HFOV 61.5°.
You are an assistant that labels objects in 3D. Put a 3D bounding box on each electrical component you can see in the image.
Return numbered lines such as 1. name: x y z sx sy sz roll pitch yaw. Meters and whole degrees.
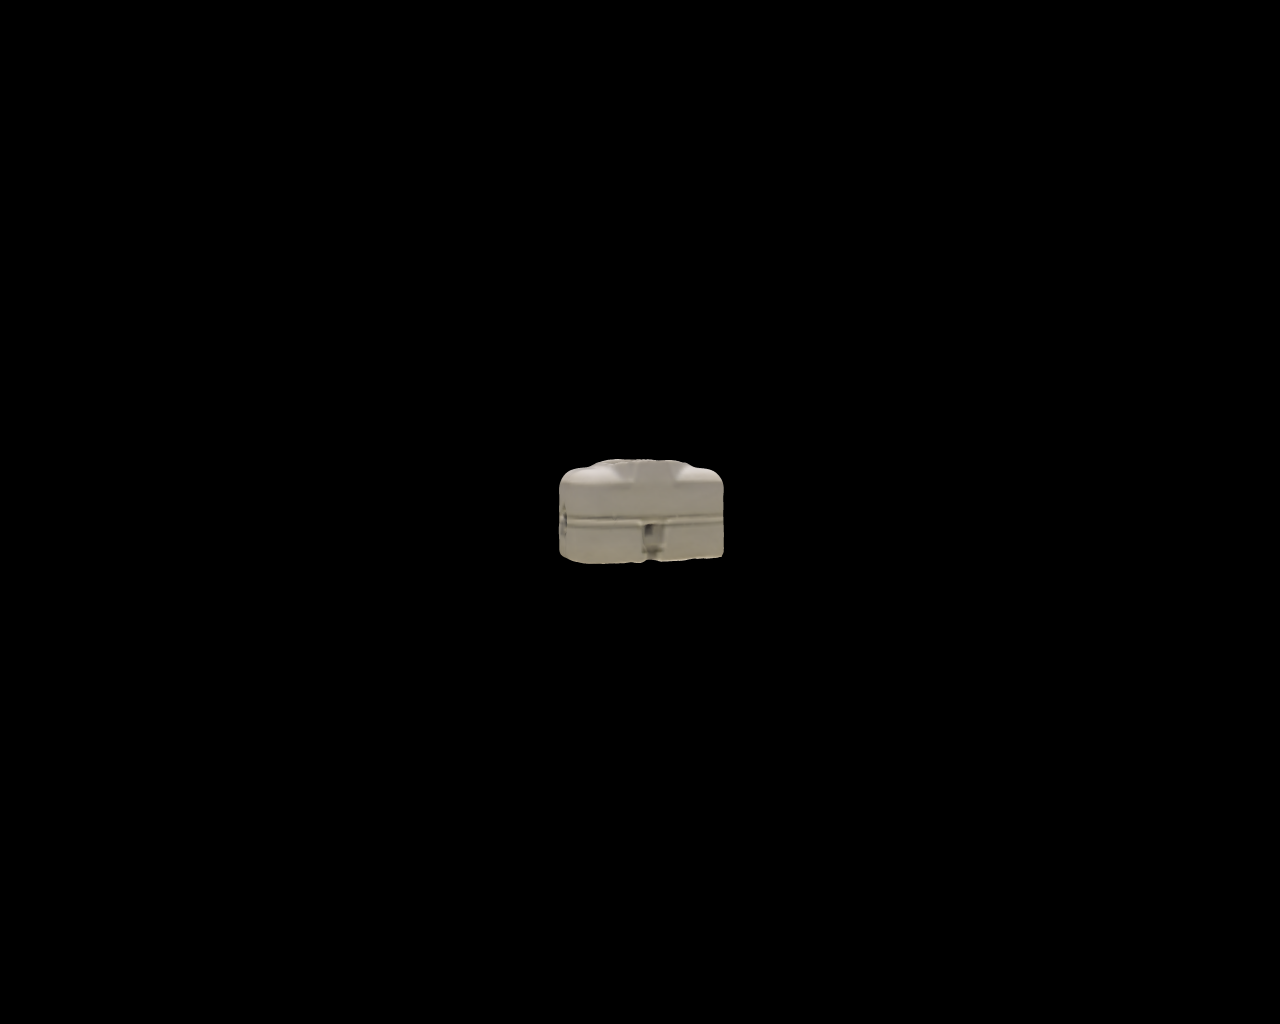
1. electrical component: 0.001 -0.003 0.650 0.095 0.059 0.054 -1 4 -15
